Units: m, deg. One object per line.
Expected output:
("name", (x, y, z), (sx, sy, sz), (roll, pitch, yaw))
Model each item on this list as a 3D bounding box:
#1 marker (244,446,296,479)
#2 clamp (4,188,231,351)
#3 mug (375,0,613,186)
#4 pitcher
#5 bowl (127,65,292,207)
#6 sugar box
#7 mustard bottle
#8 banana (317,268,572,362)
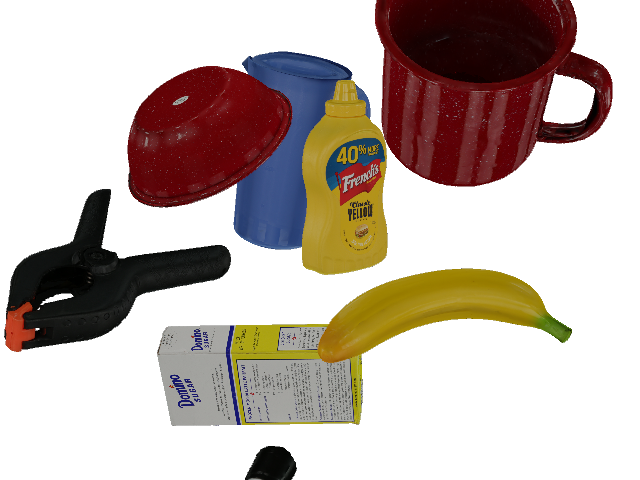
("marker", (-0.036, 0.119, 0.420), (0.020, 0.020, 0.121), (0, 23, 19))
("clamp", (-0.156, 0.017, 0.721), (0.120, 0.039, 0.171), (26, 32, 28))
("mug", (0.083, -0.078, 0.521), (0.117, 0.093, 0.081), (14, -33, 10))
("pitcher", (-0.035, -0.113, 1.373), (0.144, 0.243, 0.149), (3, 22, -17))
("bowl", (-0.108, -0.102, 0.922), (0.162, 0.055, 0.162), (-19, 37, 15))
("sugar box", (-0.051, 0.121, 0.958), (0.176, 0.093, 0.048), (1, 36, 6))
("mustard bottle", (0.025, -0.066, 1.085), (0.096, 0.192, 0.058), (-12, 19, -36))
("banana", (0.083, 0.050, 0.767), (0.197, 0.037, 0.070), (-4, 32, -19))
